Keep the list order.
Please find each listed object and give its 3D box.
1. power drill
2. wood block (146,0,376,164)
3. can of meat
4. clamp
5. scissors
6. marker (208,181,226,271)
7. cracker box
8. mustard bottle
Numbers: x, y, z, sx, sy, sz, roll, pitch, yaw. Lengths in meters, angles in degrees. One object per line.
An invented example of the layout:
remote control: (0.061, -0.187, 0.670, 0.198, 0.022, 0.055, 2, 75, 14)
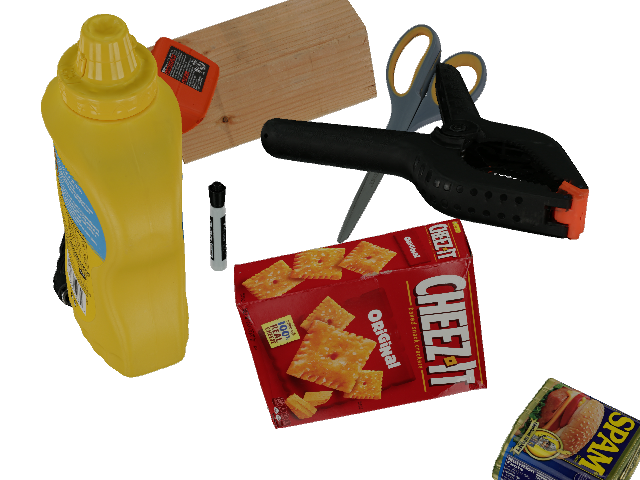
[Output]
power drill: (-0.151, -0.056, 0.852, 0.057, 0.188, 0.184, 26, 33, -17)
wood block: (-0.059, -0.166, 1.064, 0.206, 0.091, 0.090, -20, 46, -7)
can of meat: (0.188, 0.158, 0.798, 0.084, 0.057, 0.101, 25, 41, 25)
clamp: (0.073, -0.052, 0.658, 0.164, 0.036, 0.210, -19, 36, -24)
scissors: (0.081, -0.087, 0.906, 0.096, 0.202, 0.016, 10, -10, 20)
marker: (-0.115, -0.016, 1.193, 0.020, 0.121, 0.020, 2, 41, -2)
cracker box: (0.040, 0.082, 0.996, 0.213, 0.164, 0.072, -11, 36, 2)
mustard bottle: (-0.095, -0.025, 0.497, 0.058, 0.096, 0.192, -16, -36, -18)
